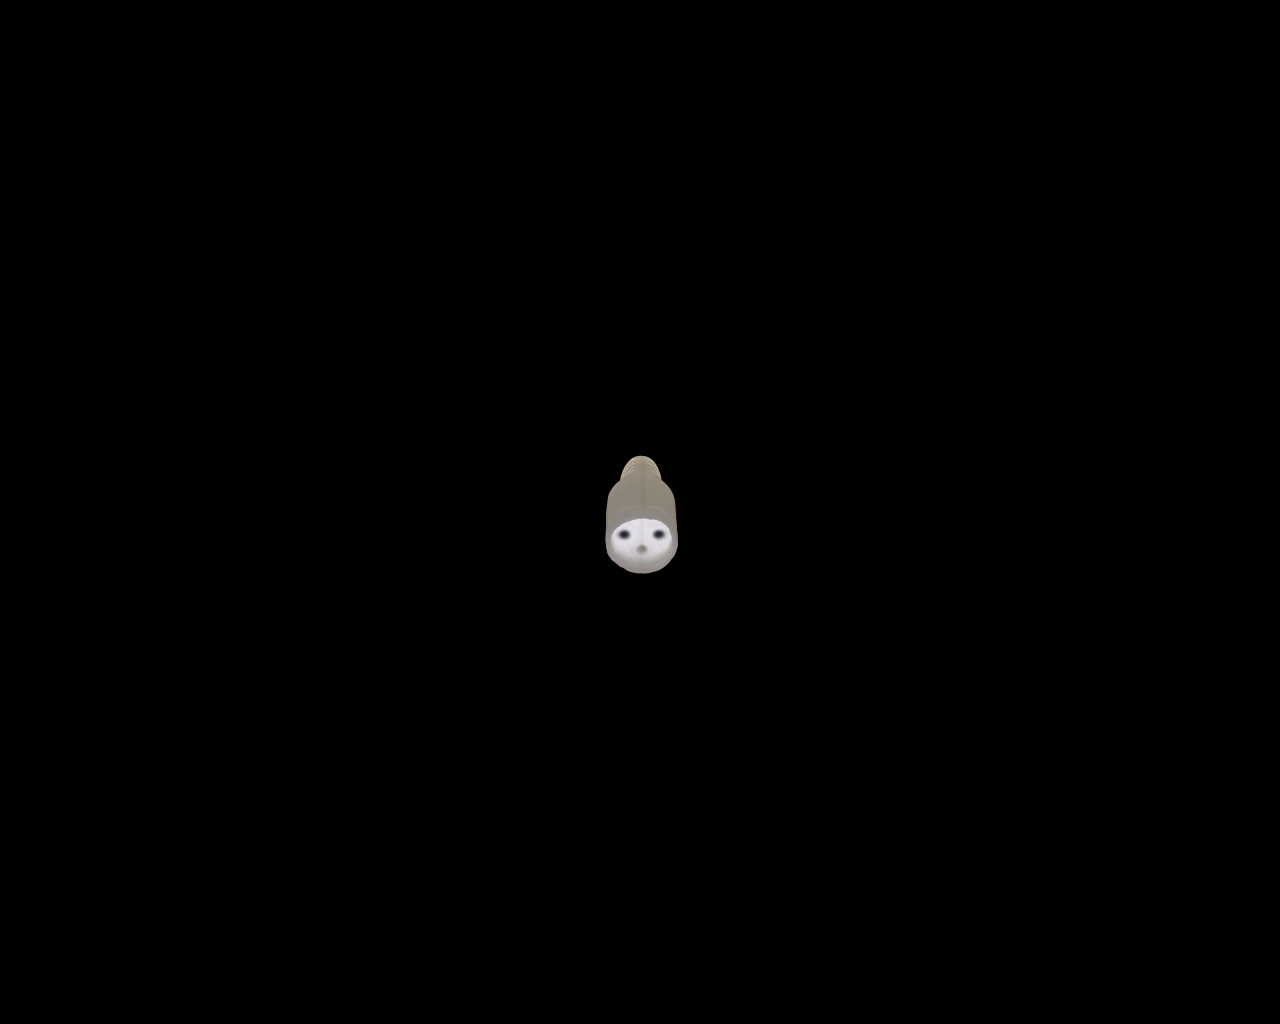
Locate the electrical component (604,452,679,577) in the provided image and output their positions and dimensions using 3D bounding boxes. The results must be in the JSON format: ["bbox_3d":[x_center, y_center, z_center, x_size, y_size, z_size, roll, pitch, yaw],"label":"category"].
[{"bbox_3d":[0.001,-0.003,0.650,0.043,0.043,0.081,0,35,0],"label":"electrical component"}]
